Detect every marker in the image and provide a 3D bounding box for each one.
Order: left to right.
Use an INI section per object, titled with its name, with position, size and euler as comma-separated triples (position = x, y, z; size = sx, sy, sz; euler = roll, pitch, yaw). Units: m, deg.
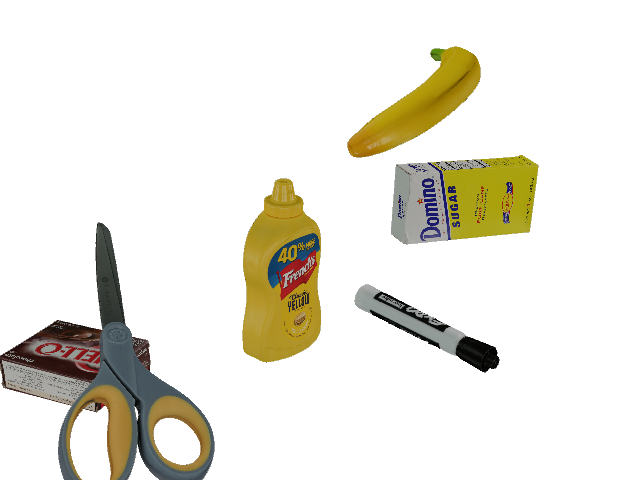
[marker]
position = 0.074, 0.061, 0.751
size = 0.121, 0.020, 0.020
euler = 26, 16, 38

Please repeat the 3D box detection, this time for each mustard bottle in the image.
[mustard bottle]
position = -0.040, 0.027, 1.127
size = 0.058, 0.192, 0.096
euler = 21, 31, 39

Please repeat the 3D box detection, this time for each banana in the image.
[banana]
position = 0.094, -0.125, 0.933
size = 0.070, 0.037, 0.197
euler = -15, 22, 40

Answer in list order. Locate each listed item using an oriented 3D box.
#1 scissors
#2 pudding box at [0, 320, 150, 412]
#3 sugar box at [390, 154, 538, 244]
[scissors]
position = -0.105, 0.070, 0.644
size = 0.096, 0.201, 0.016
euler = 14, -45, -10
[pudding box]
position = -0.233, 0.118, 1.016
size = 0.114, 0.039, 0.089
euler = 7, 22, 24
[sugar box]
position = 0.176, -0.050, 1.304
size = 0.176, 0.093, 0.048
euler = -7, 24, -22
